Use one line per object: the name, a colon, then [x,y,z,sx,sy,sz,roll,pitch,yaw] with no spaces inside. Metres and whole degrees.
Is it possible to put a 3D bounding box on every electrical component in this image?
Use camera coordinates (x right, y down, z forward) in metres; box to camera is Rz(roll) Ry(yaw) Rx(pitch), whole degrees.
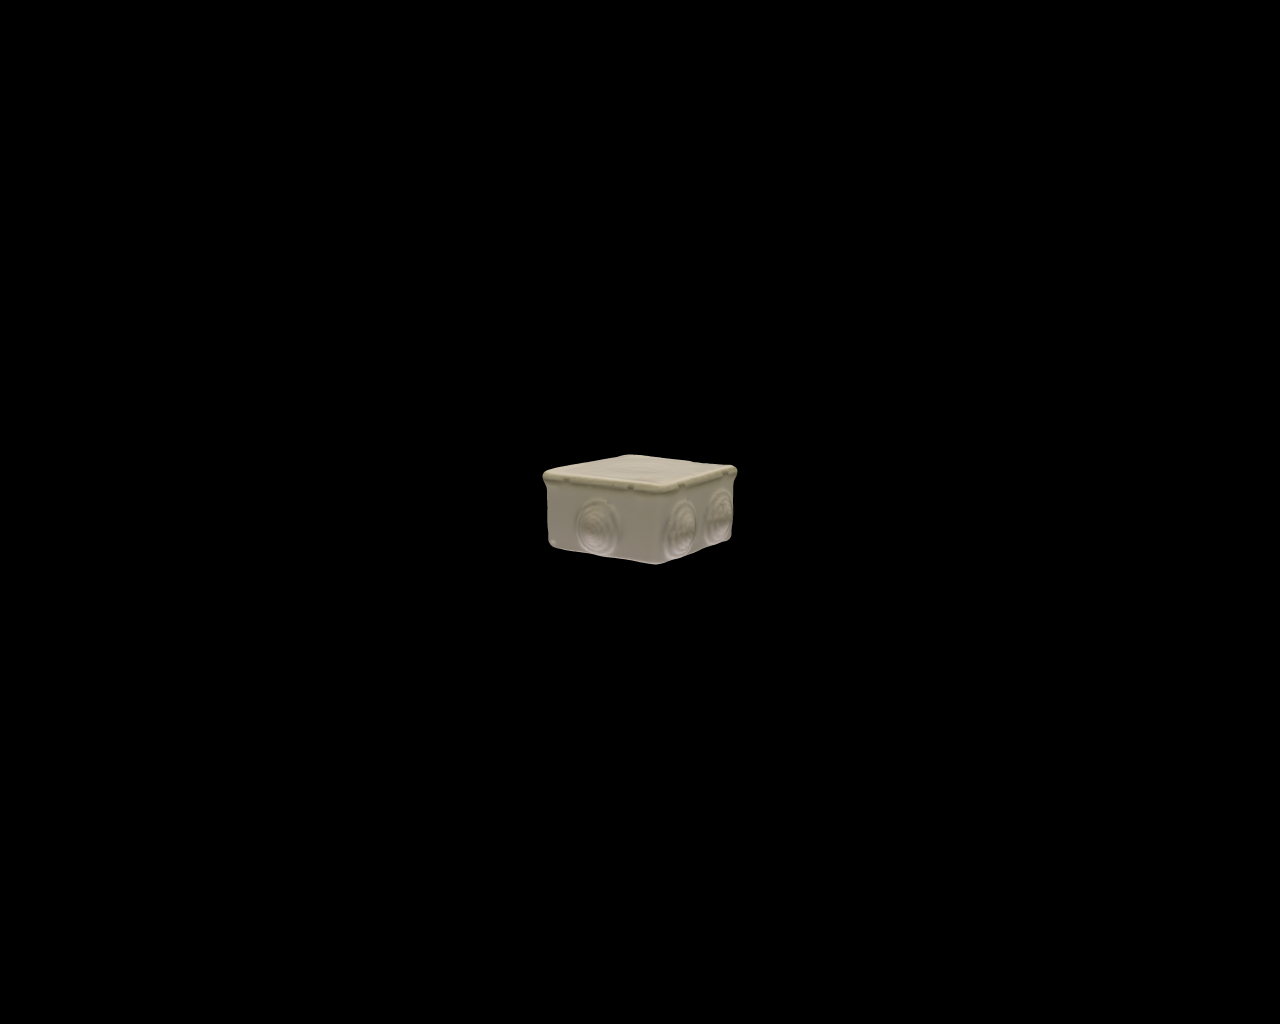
electrical component: [0.001,-0.003,0.650,0.100,0.048,0.100,8,14,35]
